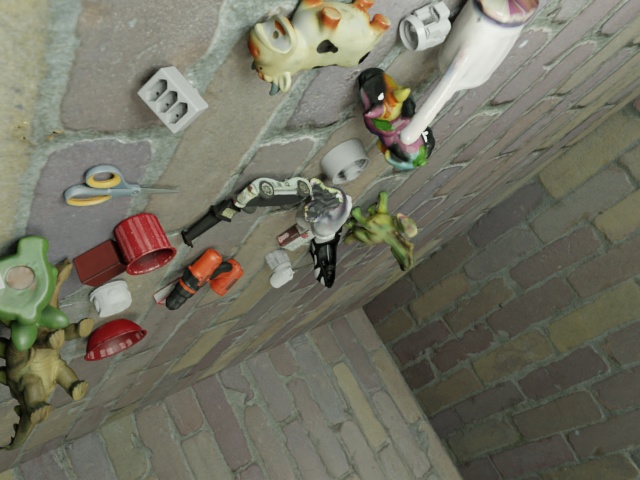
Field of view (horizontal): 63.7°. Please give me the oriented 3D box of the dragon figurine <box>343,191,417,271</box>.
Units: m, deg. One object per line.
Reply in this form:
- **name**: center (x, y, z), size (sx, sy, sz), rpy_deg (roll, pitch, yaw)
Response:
- **dragon figurine**: center (0.196, 0.002, 1.620), size (0.123, 0.245, 0.402), rpy_deg (-29, 163, -22)

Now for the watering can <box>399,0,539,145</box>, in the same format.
- **watering can**: center (0.247, -0.307, 0.848), size (0.354, 0.104, 0.219), rpy_deg (-52, 174, -36)

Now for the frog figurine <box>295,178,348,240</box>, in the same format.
- **frog figurine**: center (0.004, -0.062, 1.238), size (0.123, 0.140, 0.156), rpy_deg (-10, 159, -9)
